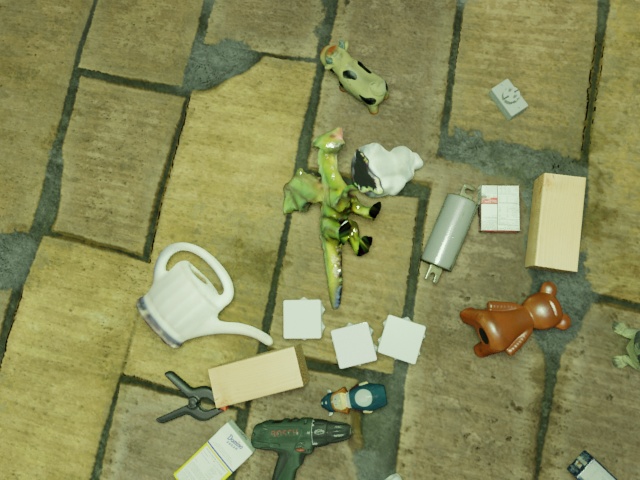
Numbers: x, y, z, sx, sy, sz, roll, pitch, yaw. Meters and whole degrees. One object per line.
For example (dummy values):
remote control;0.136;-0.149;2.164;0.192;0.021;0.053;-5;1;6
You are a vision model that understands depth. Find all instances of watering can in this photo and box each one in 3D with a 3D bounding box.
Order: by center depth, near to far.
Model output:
watering can;-0.289;0.170;1.225;0.224;0.103;0.350;-42;79;2

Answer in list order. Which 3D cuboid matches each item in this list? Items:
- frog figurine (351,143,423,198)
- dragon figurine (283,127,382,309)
frog figurine;0.158;-0.175;1.230;0.161;0.120;0.139;-25;68;-32
dragon figurine;0.004;-0.061;1.215;0.245;0.123;0.404;32;115;37
